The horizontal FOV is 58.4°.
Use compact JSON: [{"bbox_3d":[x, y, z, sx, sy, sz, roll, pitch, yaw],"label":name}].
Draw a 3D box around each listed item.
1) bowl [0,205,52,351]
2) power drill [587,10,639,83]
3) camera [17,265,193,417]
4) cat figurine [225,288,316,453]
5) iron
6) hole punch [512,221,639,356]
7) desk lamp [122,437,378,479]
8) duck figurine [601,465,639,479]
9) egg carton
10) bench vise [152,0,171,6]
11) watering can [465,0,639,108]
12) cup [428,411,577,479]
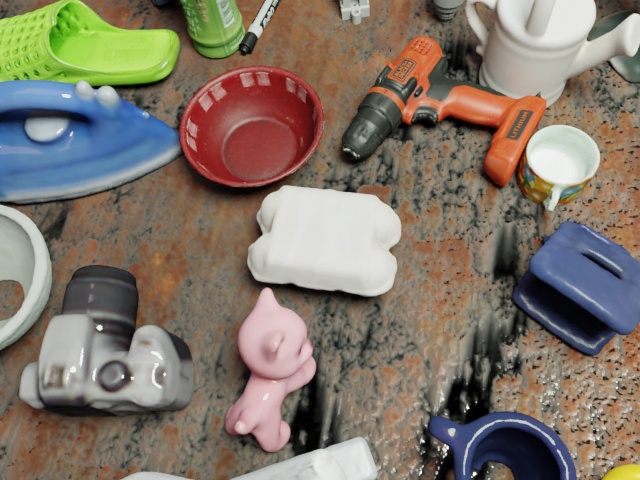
[{"bbox_3d":[-0.344,0.051,0.584,0.167,0.075,0.167,-2,65,4],"label":"bowl"},{"bbox_3d":[0.367,-0.279,0.606,0.075,0.208,0.229,-28,66,-8],"label":"power drill"},{"bbox_3d":[-0.199,0.092,0.540,0.143,0.101,0.137,-3,65,3],"label":"camera"},{"bbox_3d":[-0.047,0.114,0.508,0.067,0.118,0.128,16,68,12],"label":"cat figurine"},{"bbox_3d":[-0.288,-0.128,0.624,0.258,0.141,0.118,-7,65,1],"label":"iron"},{"bbox_3d":[0.250,0.035,0.536,0.108,0.091,0.101,37,73,19],"label":"hole punch"},{"bbox_3d":[-0.048,0.209,0.413,0.203,0.214,0.118,-20,65,-5],"label":"desk lamp"},{"bbox_3d":[0.265,0.231,0.449,0.077,0.086,0.104,-7,65,2],"label":"duck figurine"},{"bbox_3d":[0.005,0.002,0.582,0.150,0.069,0.107,6,66,7],"label":"egg carton"},{"bbox_3d":[-0.230,-0.426,0.712,0.207,0.220,0.121,34,72,18],"label":"bench vise"},{"bbox_3d":[0.241,-0.231,0.601,0.172,0.194,0.101,5,66,7],"label":"watering can"},{"bbox_3d":[0.139,0.188,0.473,0.117,0.095,0.092,28,71,16],"label":"cup"}]
